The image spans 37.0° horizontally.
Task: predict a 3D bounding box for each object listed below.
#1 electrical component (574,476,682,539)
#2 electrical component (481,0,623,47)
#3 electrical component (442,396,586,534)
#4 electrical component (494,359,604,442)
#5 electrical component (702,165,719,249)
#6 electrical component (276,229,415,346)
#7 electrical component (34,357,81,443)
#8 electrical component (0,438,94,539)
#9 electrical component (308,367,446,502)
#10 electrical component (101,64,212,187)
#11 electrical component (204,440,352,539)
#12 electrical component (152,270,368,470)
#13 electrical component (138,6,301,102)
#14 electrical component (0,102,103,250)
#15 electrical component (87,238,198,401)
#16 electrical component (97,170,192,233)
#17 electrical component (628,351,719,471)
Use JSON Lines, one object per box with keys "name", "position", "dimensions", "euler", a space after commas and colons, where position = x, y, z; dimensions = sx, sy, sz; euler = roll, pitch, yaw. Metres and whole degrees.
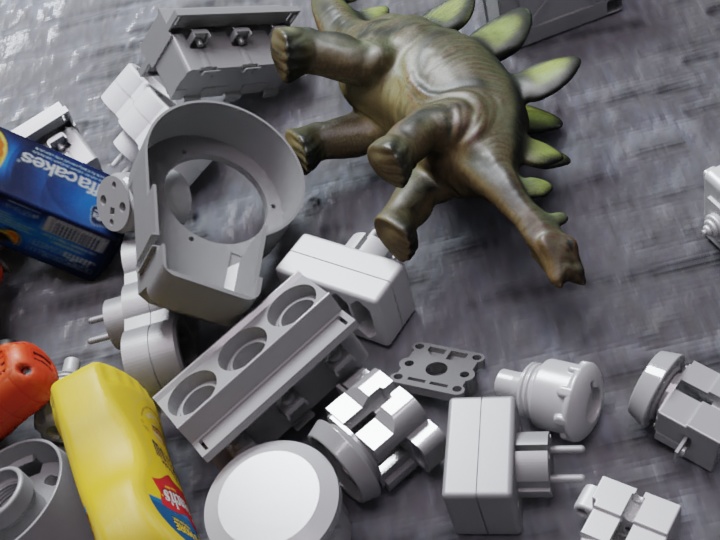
{"name": "electrical component", "position": [0.139, 0.149, 0.572], "dimensions": [0.066, 0.048, 0.055], "euler": [18, 50, 29]}
{"name": "electrical component", "position": [0.152, -0.247, 0.868], "dimensions": [0.109, 0.108, 0.056], "euler": [-21, 50, 0]}
{"name": "electrical component", "position": [0.091, 0.112, 0.617], "dimensions": [0.077, 0.047, 0.065], "euler": [-4, 49, 15]}
{"name": "electrical component", "position": [0.112, 0.074, 0.646], "dimensions": [0.062, 0.048, 0.048], "euler": [11, 54, 34]}
{"name": "electrical component", "position": [0.264, -0.040, 0.683], "dimensions": [0.096, 0.061, 0.061], "euler": [-28, 48, -7]}
{"name": "electrical component", "position": [0.000, 0.000, 0.743], "dimensions": [0.083, 0.047, 0.075], "euler": [17, 54, 29]}
{"name": "electrical component", "position": [-0.203, 0.087, 0.741], "dimensions": [0.035, 0.035, 0.061], "euler": [-10, 45, 9]}
{"name": "electrical component", "position": [-0.209, 0.158, 0.677], "dimensions": [0.099, 0.064, 0.099], "euler": [-20, 38, 17]}
{"name": "electrical component", "position": [0.006, 0.101, 0.646], "dimensions": [0.057, 0.058, 0.078], "euler": [-38, 48, -19]}
{"name": "electrical component", "position": [-0.179, -0.108, 0.892], "dimensions": [0.073, 0.052, 0.138], "euler": [-48, 49, 7]}
{"name": "electrical component", "position": [-0.046, 0.145, 0.629], "dimensions": [0.080, 0.051, 0.080], "euler": [-9, 48, 10]}
{"name": "electrical component", "position": [-0.059, 0.068, 0.679], "dimensions": [0.121, 0.063, 0.079], "euler": [-42, 35, -11]}
{"name": "electrical component", "position": [-0.110, -0.178, 0.887], "dimensions": [0.121, 0.079, 0.063], "euler": [-14, 70, -40]}
{"name": "electrical component", "position": [-0.277, -0.073, 0.878], "dimensions": [0.121, 0.078, 0.063], "euler": [-36, 78, -14]}
{"name": "electrical component", "position": [-0.157, 0.034, 0.759], "dimensions": [0.074, 0.052, 0.138], "euler": [-15, 48, 4]}
{"name": "electrical component", "position": [-0.159, -0.051, 0.794], "dimensions": [0.045, 0.045, 0.055], "euler": [31, 26, 36]}
{"name": "electrical component", "position": [0.189, 0.077, 0.618], "dimensions": [0.055, 0.048, 0.066], "euler": [29, 64, 27]}
